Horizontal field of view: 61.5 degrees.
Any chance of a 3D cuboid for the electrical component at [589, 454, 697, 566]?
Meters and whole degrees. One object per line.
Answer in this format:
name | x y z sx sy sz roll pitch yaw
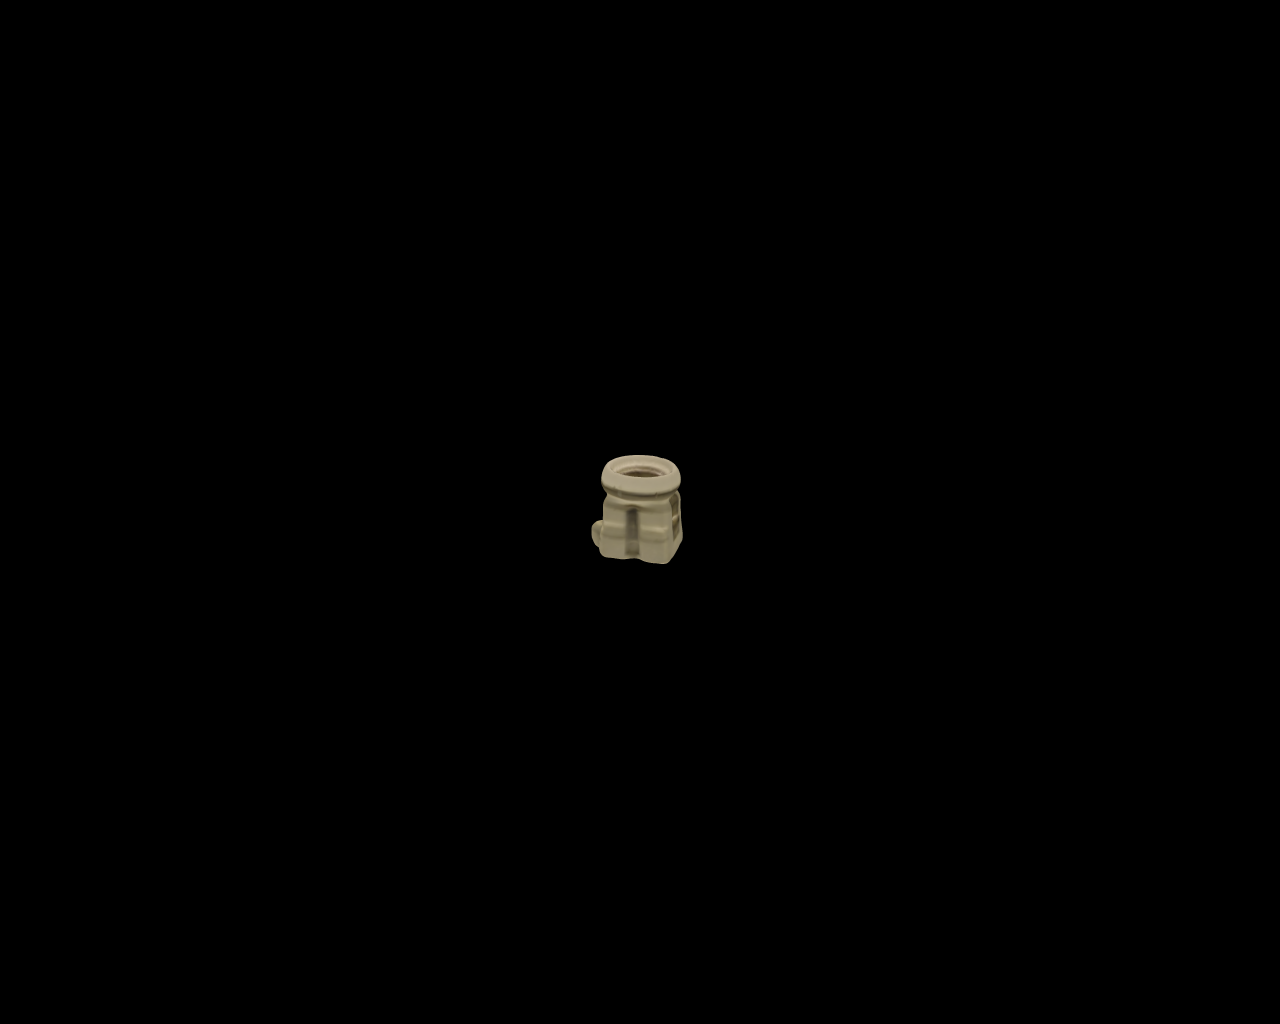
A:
electrical component | 0.001 -0.003 0.650 0.066 0.055 0.048 6 24 14
